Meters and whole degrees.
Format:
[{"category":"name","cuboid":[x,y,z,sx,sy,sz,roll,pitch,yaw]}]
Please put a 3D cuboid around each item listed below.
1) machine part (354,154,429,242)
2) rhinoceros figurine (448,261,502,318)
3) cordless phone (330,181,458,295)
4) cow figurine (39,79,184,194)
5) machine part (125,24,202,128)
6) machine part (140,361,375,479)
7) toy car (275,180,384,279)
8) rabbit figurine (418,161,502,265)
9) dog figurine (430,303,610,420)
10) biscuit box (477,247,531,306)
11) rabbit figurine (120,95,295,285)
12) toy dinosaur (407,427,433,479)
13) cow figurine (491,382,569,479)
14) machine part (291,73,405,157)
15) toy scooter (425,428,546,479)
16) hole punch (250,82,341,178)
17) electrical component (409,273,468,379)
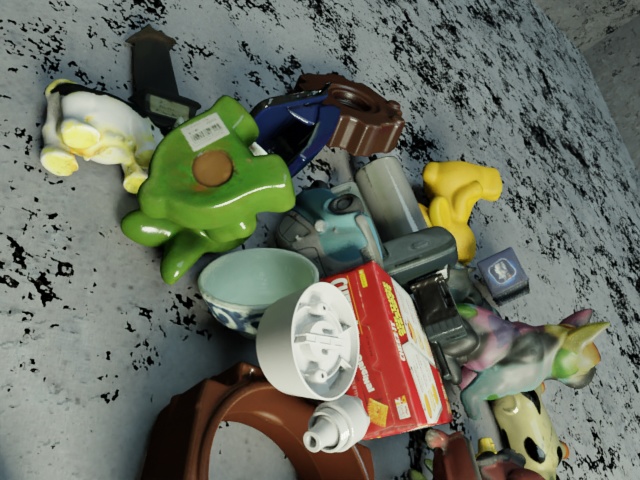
[{"category":"machine part","cuboid":[0.115,-0.037,0.817,0.079,0.079,0.243,-4,67,-47]},{"category":"rhinoceros figurine","cuboid":[0.226,0.083,0.850,0.190,0.073,0.112,52,39,-8]},{"category":"cordless phone","cuboid":[0.093,-0.015,0.737,0.088,0.147,0.184,67,3,-60]},{"category":"cow figurine","cuboid":[-0.193,-0.103,0.553,0.167,0.068,0.098,13,46,-43]},{"category":"machine part","cuboid":[-0.188,-0.186,0.632,0.084,0.039,0.139,0,66,-44]},{"category":"machine part","cuboid":[-0.043,0.218,0.446,0.201,0.087,0.201,32,35,-26]},{"category":"toy car","cuboid":[-0.001,-0.002,0.642,0.103,0.162,0.109,-29,125,-16]},{"category":"rabbit figurine","cuboid":[0.229,-0.044,0.916,0.162,0.122,0.173,11,76,-39]},{"category":"dog figurine","cuboid":[0.273,0.136,0.741,0.191,0.219,0.108,60,10,1]},{"category":"biscuit box","cuboid":[0.310,0.065,0.899,0.059,0.063,0.202,67,15,19]},{"category":"rabbit figurine","cuboid":[-0.105,-0.026,0.534,0.159,0.170,0.121,-40,75,-15]},{"category":"toy dinosaur","cuboid":[0.098,0.373,0.506,0.198,0.105,0.472,33,35,-16]},{"category":"cow figurine","cuboid":[0.307,0.305,0.778,0.127,0.085,0.195,10,60,-49]},{"category":"machine part","cuboid":[0.041,-0.193,0.809,0.179,0.056,0.179,15,35,-11]},{"category":"toy scooter","cuboid":[0.172,0.257,0.554,0.184,0.075,0.135,8,45,-35]},{"category":"hole punch","cuboid":[-0.034,-0.126,0.685,0.116,0.142,0.092,-27,84,-37]},{"category":"electrical component","cuboid":[0.155,0.108,0.673,0.074,0.048,0.119,47,23,-59]}]
